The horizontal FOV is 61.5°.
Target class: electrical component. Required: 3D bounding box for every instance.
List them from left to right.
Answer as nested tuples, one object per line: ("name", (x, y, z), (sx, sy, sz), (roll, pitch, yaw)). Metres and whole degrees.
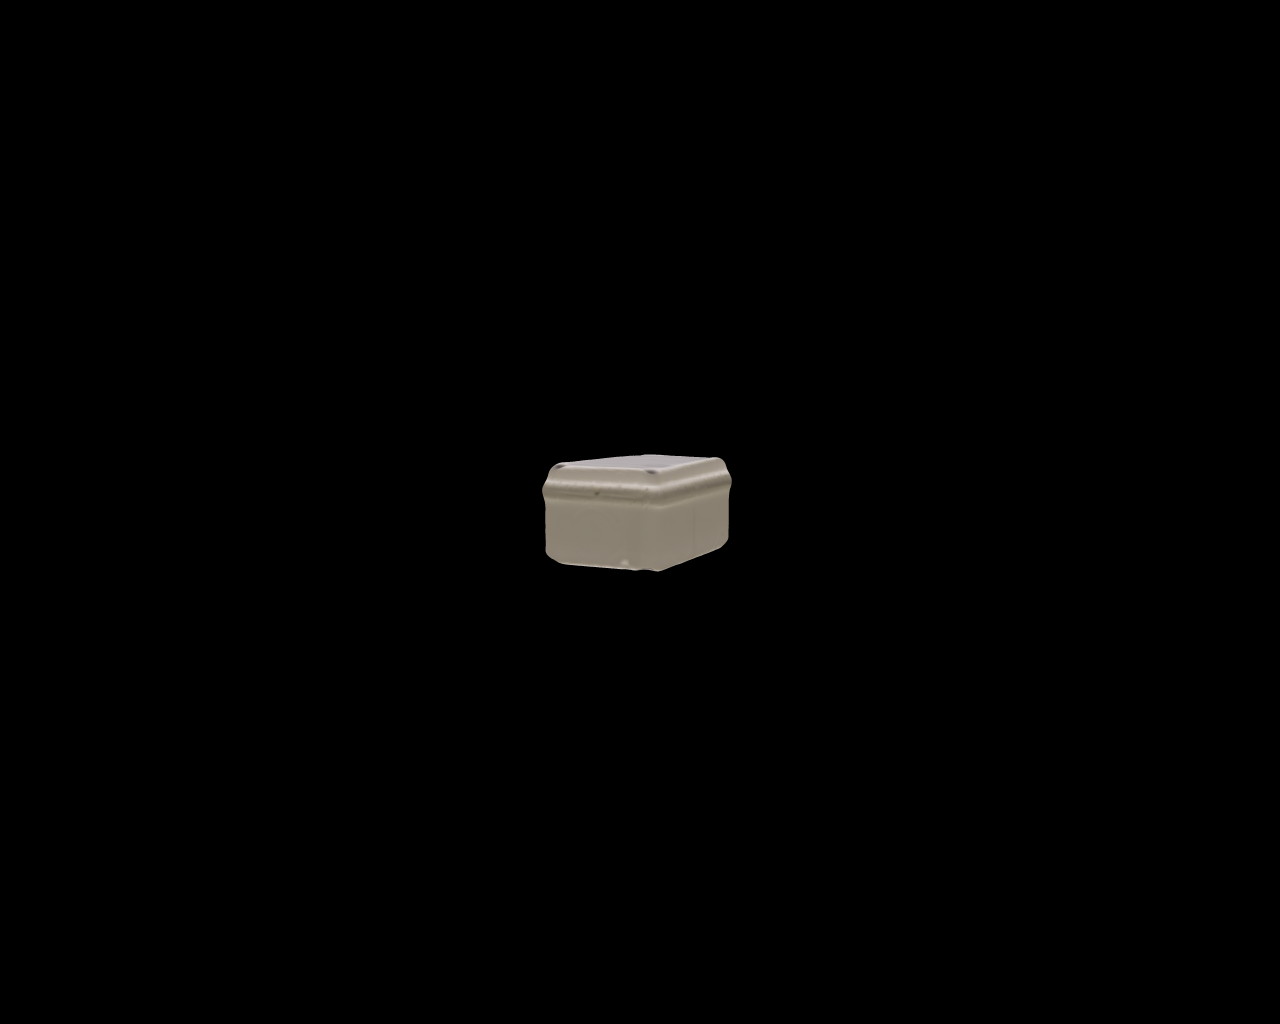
("electrical component", (0.001, -0.003, 0.650), (0.078, 0.057, 0.113), (4, 8, 28))
